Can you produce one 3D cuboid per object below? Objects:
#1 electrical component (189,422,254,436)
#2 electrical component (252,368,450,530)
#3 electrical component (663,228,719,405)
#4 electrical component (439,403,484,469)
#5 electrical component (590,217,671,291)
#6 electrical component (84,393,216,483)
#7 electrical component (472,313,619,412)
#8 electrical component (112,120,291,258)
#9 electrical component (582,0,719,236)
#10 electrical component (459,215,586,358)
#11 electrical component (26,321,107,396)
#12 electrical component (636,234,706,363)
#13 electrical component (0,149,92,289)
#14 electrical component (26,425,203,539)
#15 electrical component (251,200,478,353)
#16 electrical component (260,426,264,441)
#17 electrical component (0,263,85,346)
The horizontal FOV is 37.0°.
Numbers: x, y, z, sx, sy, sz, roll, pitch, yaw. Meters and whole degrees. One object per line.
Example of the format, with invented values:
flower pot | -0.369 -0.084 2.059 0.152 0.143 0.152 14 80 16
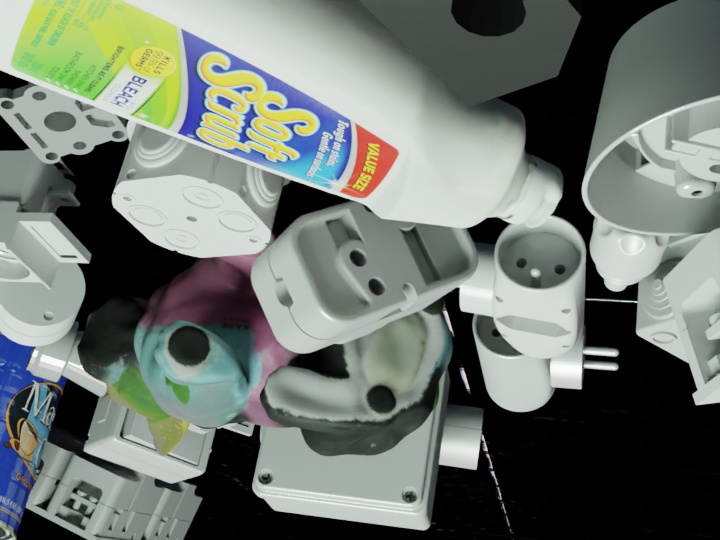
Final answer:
electrical component | -0.115 0.090 0.777 0.081 0.042 0.064 23 153 -20
electrical component | -0.002 0.102 0.686 0.109 0.108 0.056 5 154 12
electrical component | 0.223 -0.006 0.400 0.186 0.060 0.105 -5 155 -13
electrical component | 0.045 0.114 0.760 0.081 0.043 0.043 7 152 7
electrical component | 0.126 -0.010 0.508 0.035 0.035 0.061 7 150 7
electrical component | -0.151 0.121 0.826 0.096 0.061 0.061 28 148 -28
electrical component | 0.108 0.048 0.616 0.079 0.043 0.077 3 151 14
electrical component | -0.072 -0.045 0.499 0.080 0.051 0.080 9 152 5
electrical component | 0.134 -0.053 0.395 0.099 0.064 0.099 8 152 5
electrical component | 0.075 0.007 0.550 0.079 0.043 0.077 10 153 16
electrical component | -0.197 0.058 0.744 0.055 0.045 0.045 21 151 -17
electrical component | 0.193 0.016 0.518 0.100 0.048 0.100 27 149 -27
electrical component | -0.181 -0.028 0.557 0.081 0.063 0.042 2 151 17
electrical component | -0.216 0.185 0.912 0.105 0.060 0.186 21 169 17
electrical component | 0.000 0.000 0.515 0.095 0.053 0.059 -19 169 -33
electrical component | -0.046 0.117 0.796 0.066 0.048 0.055 14 148 -20
electrical component | -0.230 -0.005 0.629 0.138 0.052 0.073 19 151 -14
